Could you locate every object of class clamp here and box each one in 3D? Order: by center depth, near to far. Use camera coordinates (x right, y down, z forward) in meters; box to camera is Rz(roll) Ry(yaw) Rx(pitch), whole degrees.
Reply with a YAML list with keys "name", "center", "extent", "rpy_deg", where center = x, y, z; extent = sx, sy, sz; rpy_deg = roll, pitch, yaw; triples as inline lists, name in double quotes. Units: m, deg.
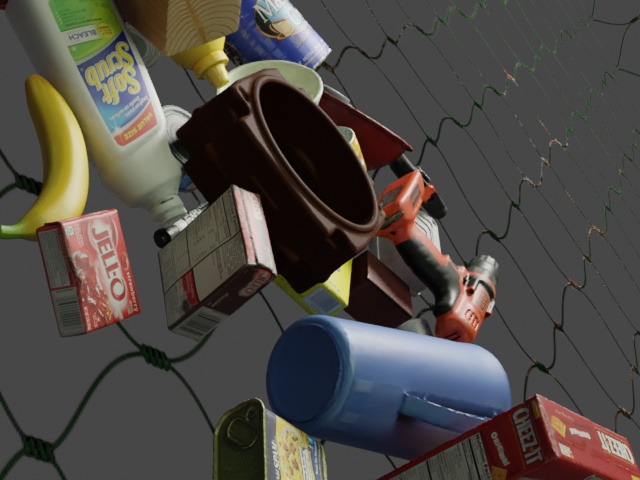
- name: "clamp"
  center: [0.132, -0.071, 1.428]
  extent: [0.164, 0.036, 0.210]
  rpy_deg: [48, 7, -17]

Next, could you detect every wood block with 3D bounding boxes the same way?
- name: "wood block"
  center: [-0.173, -0.280, 1.037]
  extent: [0.090, 0.091, 0.206]
  rpy_deg: [-28, 58, -32]

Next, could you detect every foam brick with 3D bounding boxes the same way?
- name: "foam brick"
  center: [0.059, 0.061, 1.194]
  extent: [0.078, 0.051, 0.053]
  rpy_deg: [41, 28, -25]

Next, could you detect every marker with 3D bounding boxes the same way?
- name: "marker"
  center: [-0.125, -0.017, 1.020]
  extent: [0.020, 0.020, 0.121]
  rpy_deg: [53, 27, -2]

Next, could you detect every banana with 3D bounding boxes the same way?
- name: "banana"
  center: [-0.224, -0.064, 0.892]
  extent: [0.069, 0.037, 0.198]
  rpy_deg: [37, 31, -35]

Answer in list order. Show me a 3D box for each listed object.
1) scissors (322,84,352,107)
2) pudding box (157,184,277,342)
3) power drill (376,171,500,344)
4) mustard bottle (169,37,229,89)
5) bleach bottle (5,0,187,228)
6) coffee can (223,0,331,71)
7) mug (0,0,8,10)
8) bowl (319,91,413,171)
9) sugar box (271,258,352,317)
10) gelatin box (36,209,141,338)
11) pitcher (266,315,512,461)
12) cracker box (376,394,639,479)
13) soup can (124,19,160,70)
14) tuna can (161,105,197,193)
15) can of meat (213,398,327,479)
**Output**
- name: "scissors"
  center: [0.039, -0.177, 1.438]
  extent: [0.201, 0.016, 0.096]
  rpy_deg: [29, 5, -41]
- name: "pudding box"
  center: [-0.091, 0.020, 0.926]
  extent: [0.039, 0.114, 0.090]
  rpy_deg: [25, 39, -39]
- name: "power drill"
  center: [0.139, 0.015, 1.242]
  extent: [0.187, 0.057, 0.184]
  rpy_deg: [53, 31, -10]
- name: "mustard bottle"
  center: [-0.159, -0.253, 1.195]
  extent: [0.191, 0.058, 0.096]
  rpy_deg: [57, 27, 6]
- name: "bleach bottle"
  center: [-0.189, -0.127, 0.984]
  extent: [0.102, 0.068, 0.251]
  rpy_deg: [-24, 81, -42]
- name: "coffee can"
  center: [-0.070, -0.249, 1.287]
  extent: [0.140, 0.103, 0.102]
  rpy_deg: [48, 27, -13]
- name: "mug"
  center: [-0.294, -0.271, 0.970]
  extent: [0.093, 0.082, 0.117]
  rpy_deg: [56, 27, 3]
- name: "bowl"
  center: [0.034, -0.132, 1.329]
  extent: [0.162, 0.055, 0.162]
  rpy_deg: [31, 2, -2]
- name: "sugar box"
  center: [-0.008, 0.001, 1.161]
  extent: [0.093, 0.048, 0.176]
  rpy_deg: [43, 30, -22]
- name: "gelatin box"
  center: [-0.180, 0.024, 0.837]
  extent: [0.073, 0.030, 0.089]
  rpy_deg: [-21, 100, -63]
- name: "pitcher"
  center: [0.074, 0.147, 1.021]
  extent: [0.242, 0.149, 0.145]
  rpy_deg: [19, 45, -45]
- name: "cracker box"
  center: [0.163, 0.232, 0.979]
  extent: [0.164, 0.214, 0.072]
  rpy_deg: [28, 38, -41]
- name: "soup can"
  center: [-0.196, -0.228, 1.096]
  extent: [0.068, 0.069, 0.102]
  rpy_deg: [34, 34, -35]
- name: "tuna can"
  center: [-0.141, -0.092, 1.064]
  extent: [0.086, 0.034, 0.086]
  rpy_deg: [39, 31, -29]
- name: "can of meat"
  center: [-0.039, 0.194, 0.874]
  extent: [0.083, 0.058, 0.102]
  rpy_deg: [37, 32, -35]
